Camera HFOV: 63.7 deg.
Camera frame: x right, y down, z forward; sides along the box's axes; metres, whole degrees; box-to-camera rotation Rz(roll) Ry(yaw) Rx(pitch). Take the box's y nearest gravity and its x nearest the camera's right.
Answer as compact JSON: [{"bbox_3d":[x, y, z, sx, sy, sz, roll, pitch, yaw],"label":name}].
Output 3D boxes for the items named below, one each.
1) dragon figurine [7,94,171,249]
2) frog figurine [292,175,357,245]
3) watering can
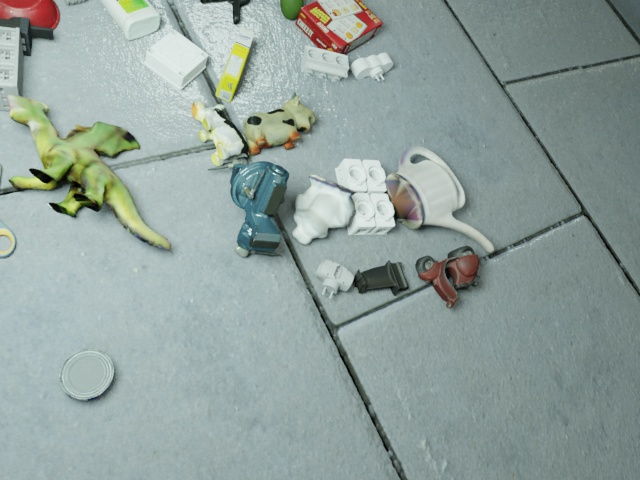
[{"bbox_3d":[-0.451,-0.156,1.048,0.408,0.120,0.249,30,49,-16],"label":"dragon figurine"},{"bbox_3d":[0.004,-0.061,1.205,0.137,0.123,0.159,22,94,-10],"label":"frog figurine"},{"bbox_3d":[0.300,-0.090,1.331,0.226,0.102,0.351,-22,76,-30],"label":"watering can"}]
